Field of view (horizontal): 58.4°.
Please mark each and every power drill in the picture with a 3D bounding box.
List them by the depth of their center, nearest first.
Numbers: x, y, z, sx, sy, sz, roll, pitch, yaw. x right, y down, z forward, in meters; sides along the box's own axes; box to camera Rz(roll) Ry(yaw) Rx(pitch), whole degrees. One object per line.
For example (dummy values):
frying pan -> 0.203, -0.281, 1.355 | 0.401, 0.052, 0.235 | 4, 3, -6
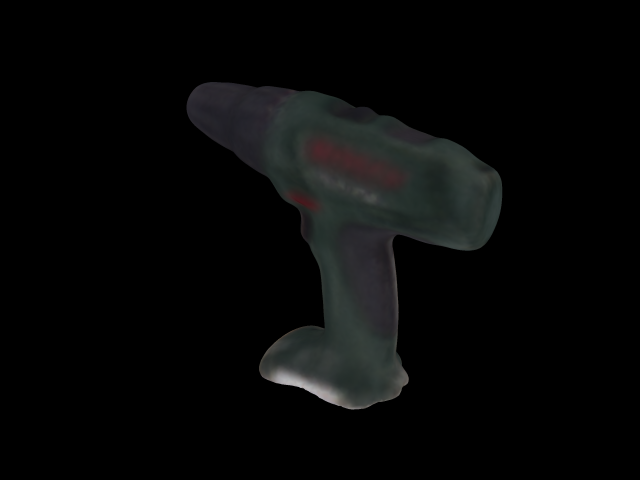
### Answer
power drill -> 0.004, 0.001, 0.400 | 0.228, 0.208, 0.076 | 11, 23, 27
